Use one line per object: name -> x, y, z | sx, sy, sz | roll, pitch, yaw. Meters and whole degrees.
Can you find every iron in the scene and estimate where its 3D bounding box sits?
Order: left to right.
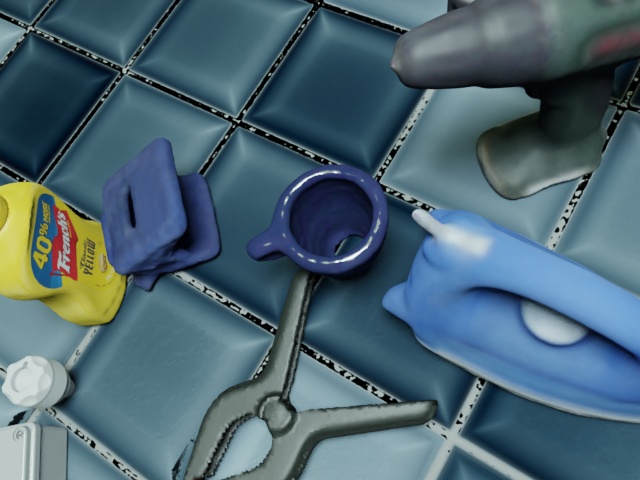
iron -> 0.172, 0.051, 0.399 | 0.257, 0.142, 0.119 | 24, 76, 20

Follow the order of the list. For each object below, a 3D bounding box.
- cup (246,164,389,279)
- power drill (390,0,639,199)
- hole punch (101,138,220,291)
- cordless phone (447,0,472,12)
cup -> 0.004, 0.002, 0.481 | 0.117, 0.095, 0.091 | -22, 66, 4
power drill -> 0.170, -0.114, 0.426 | 0.229, 0.209, 0.075 | -21, 66, 4
hole punch -> -0.157, -0.023, 0.529 | 0.101, 0.091, 0.108 | -20, 66, 5
cordless phone -> 0.181, -0.221, 0.478 | 0.147, 0.185, 0.094 | 22, 75, 20
